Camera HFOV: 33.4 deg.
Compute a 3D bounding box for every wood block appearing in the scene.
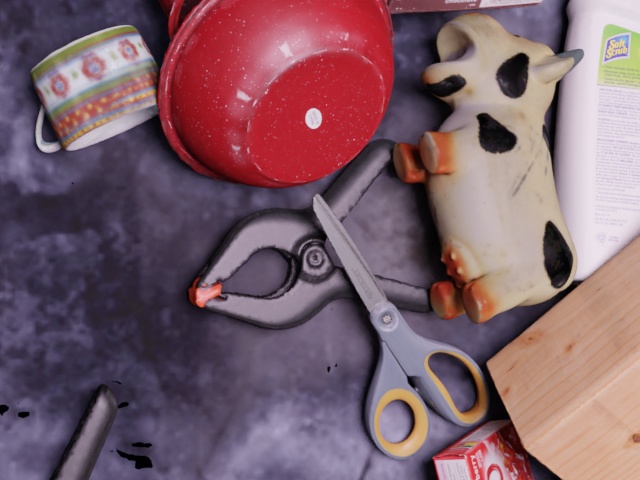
[{"bbox_3d":[0.218,0.061,0.663,0.206,0.090,0.090,-43,117,16],"label":"wood block"}]

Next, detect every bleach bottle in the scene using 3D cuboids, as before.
[{"bbox_3d":[0.215,-0.092,0.738,0.102,0.068,0.251,6,86,-12],"label":"bleach bottle"}]

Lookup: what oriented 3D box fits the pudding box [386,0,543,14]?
[{"bbox_3d":[0.088,-0.195,0.704,0.113,0.039,0.090,-4,58,-14],"label":"pudding box"}]

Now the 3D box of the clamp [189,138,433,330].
[{"bbox_3d":[-0.005,0.001,0.701,0.171,0.039,0.120,-9,85,-19],"label":"clamp"}]

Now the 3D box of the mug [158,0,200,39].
[{"bbox_3d":[-0.053,-0.170,0.658,0.117,0.093,0.081,-17,58,-21],"label":"mug"}]

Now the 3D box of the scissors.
[{"bbox_3d":[0.033,0.069,0.694,0.096,0.016,0.201,-47,113,-1],"label":"scissors"}]

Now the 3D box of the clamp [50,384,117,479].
[{"bbox_3d":[-0.202,0.199,0.653,0.164,0.036,0.210,-3,90,-12],"label":"clamp"}]

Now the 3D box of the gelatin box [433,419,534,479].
[{"bbox_3d":[0.115,0.172,0.707,0.073,0.030,0.089,-17,93,-51],"label":"gelatin box"}]

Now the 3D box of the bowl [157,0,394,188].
[{"bbox_3d":[-0.013,-0.087,0.643,0.162,0.055,0.162,-18,135,-20],"label":"bowl"}]
